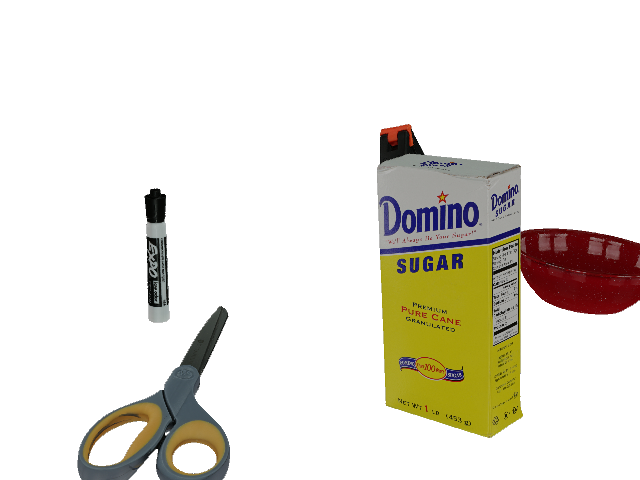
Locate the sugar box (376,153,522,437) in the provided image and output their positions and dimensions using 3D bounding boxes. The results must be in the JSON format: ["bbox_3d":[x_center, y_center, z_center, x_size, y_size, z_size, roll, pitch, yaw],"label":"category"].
[{"bbox_3d":[0.086,0.034,0.713,0.094,0.176,0.048,10,22,42],"label":"sugar box"}]

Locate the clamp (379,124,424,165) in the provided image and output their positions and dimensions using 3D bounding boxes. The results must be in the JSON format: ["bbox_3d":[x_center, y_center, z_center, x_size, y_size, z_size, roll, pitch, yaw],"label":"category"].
[{"bbox_3d":[0.080,-0.011,0.920,0.039,0.171,0.120,-14,18,21],"label":"clamp"}]

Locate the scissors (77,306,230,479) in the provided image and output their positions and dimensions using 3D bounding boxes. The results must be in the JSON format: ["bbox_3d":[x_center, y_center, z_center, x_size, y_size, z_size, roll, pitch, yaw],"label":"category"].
[{"bbox_3d":[-0.074,0.100,0.679,0.096,0.016,0.201,17,30,21],"label":"scissors"}]

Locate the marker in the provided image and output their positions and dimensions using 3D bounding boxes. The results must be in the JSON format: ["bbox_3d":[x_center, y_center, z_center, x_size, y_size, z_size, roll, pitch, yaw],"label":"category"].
[{"bbox_3d":[-0.145,0.014,0.947,0.020,0.121,0.020,1,17,0],"label":"marker"}]

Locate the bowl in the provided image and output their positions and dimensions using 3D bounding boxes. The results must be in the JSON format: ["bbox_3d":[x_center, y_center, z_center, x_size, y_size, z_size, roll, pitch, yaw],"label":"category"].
[{"bbox_3d":[0.273,0.035,1.101,0.162,0.055,0.162,5,17,-2],"label":"bowl"}]
